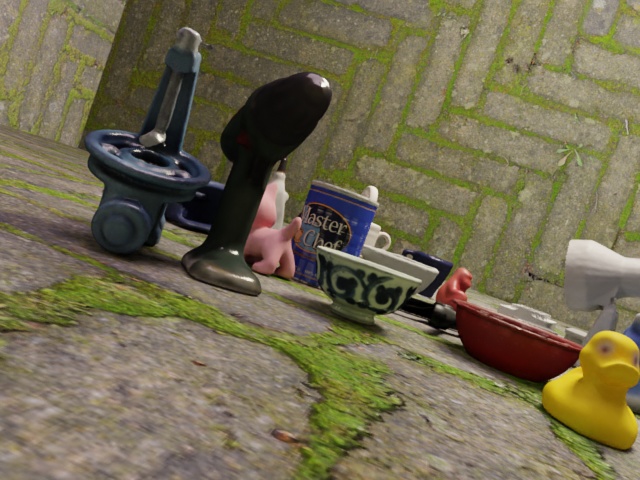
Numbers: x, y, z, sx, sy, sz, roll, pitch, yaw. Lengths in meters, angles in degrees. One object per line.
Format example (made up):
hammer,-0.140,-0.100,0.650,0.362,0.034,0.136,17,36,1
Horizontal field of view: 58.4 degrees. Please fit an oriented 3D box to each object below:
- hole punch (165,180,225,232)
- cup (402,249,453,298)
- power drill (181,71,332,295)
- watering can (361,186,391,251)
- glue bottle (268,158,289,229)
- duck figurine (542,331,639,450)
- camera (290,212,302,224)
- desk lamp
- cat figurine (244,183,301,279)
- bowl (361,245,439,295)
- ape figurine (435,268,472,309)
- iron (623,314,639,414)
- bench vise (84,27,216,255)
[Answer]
hole punch,-0.216,-0.066,0.995,0.100,0.091,0.109,21,3,36
cup,0.232,0.077,1.301,0.117,0.095,0.092,20,2,3
power drill,-0.067,-0.058,0.576,0.076,0.208,0.229,18,3,-23
watering can,0.074,-0.029,1.252,0.173,0.194,0.100,18,3,-32
glue bottle,-0.090,-0.067,1.043,0.037,0.173,0.078,21,3,40
duck figurine,0.241,0.120,0.492,0.077,0.086,0.105,20,2,8
camera,0.010,0.004,1.110,0.136,0.101,0.143,20,2,6
desk lamp,0.480,0.118,0.932,0.202,0.213,0.118,21,3,33
cat figurine,-0.078,-0.022,0.773,0.127,0.118,0.067,21,3,35
bowl,0.126,0.062,1.046,0.167,0.075,0.167,19,2,-1
ape figurine,0.285,0.103,1.185,0.076,0.092,0.078,21,3,29
iron,0.427,0.146,0.741,0.259,0.141,0.118,17,3,-45
bench vise,-0.177,-0.103,0.589,0.122,0.220,0.206,18,3,-31
